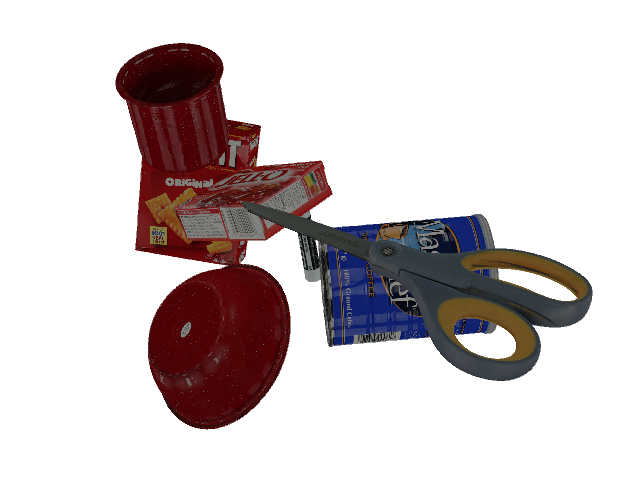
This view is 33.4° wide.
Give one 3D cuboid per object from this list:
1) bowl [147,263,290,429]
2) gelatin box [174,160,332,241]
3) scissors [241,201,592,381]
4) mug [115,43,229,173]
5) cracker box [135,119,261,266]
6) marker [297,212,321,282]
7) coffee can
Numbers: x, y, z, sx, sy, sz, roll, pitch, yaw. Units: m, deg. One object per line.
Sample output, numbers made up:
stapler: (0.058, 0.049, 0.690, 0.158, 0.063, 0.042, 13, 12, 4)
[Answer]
bowl: (-0.107, 0.089, 0.980, 0.162, 0.162, 0.055, 0, -21, 39)
gelatin box: (-0.048, -0.028, 0.755, 0.089, 0.030, 0.073, 0, 27, 45)
scissors: (0.037, 0.023, 0.558, 0.202, 0.016, 0.096, 10, 41, 15)
mug: (-0.129, -0.121, 0.943, 0.093, 0.081, 0.117, -16, 44, -9)
cracker box: (-0.187, -0.078, 1.611, 0.164, 0.214, 0.072, 10, 20, 6)
marker: (-0.017, -0.011, 1.162, 0.020, 0.121, 0.020, -8, 28, 4)
coffee can: (0.072, 0.034, 0.908, 0.140, 0.103, 0.103, -5, 0, -2)
